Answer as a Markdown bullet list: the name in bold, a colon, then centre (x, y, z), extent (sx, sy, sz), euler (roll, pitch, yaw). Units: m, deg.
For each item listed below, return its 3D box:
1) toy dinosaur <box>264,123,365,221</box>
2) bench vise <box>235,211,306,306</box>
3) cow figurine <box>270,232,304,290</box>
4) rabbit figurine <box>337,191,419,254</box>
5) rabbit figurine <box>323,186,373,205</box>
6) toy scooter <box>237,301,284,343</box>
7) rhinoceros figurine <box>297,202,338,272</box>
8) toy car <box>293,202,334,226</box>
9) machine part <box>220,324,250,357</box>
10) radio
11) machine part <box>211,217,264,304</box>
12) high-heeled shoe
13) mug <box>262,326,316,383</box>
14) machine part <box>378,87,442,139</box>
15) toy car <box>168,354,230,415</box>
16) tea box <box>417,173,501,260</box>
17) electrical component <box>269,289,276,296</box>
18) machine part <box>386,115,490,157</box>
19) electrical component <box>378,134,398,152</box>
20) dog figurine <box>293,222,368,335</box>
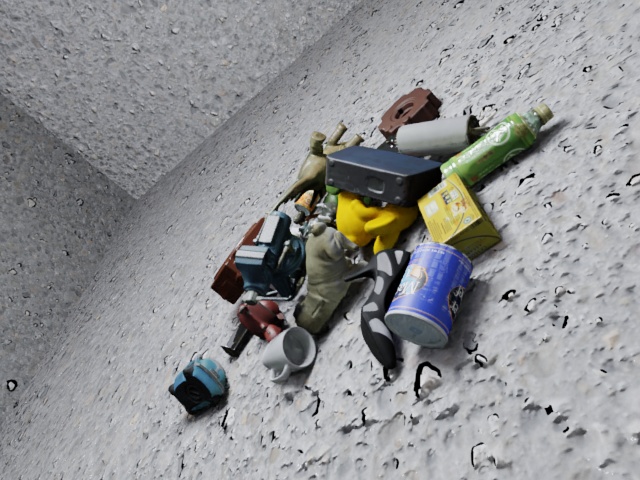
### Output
- **toy dinosaur**: centre (-0.002, -0.181, 1.409), extent (0.471, 0.105, 0.198), euler (-38, -19, -54)
- **bench vise**: centre (-0.093, 0.068, 1.158), extent (0.129, 0.240, 0.224), euler (-6, 54, 13)
- **cow figurine**: centre (-0.070, 0.056, 1.328), extent (0.068, 0.098, 0.167), euler (97, -161, -57)
- **rabbit figurine**: centre (0.124, -0.047, 1.138), extent (0.173, 0.121, 0.162), euler (-13, 31, 21)
- **rabbit figurine**: centre (0.060, -0.123, 1.344), extent (0.170, 0.121, 0.159), euler (-39, 19, 52)
- **toy scooter**: centre (-0.136, 0.170, 1.205), extent (0.075, 0.135, 0.184), euler (-48, 24, 2)
- **rhinoceros figurine**: centre (-0.003, -0.004, 1.235), extent (0.190, 0.112, 0.073), euler (-59, 18, 31)
- **toy car**: centre (0.008, -0.039, 1.328), extent (0.202, 0.089, 0.053), euler (-10, 49, 53)
- **machine part**: centre (-0.185, 0.222, 1.319), extent (0.139, 0.039, 0.084), euler (-53, 32, -15)
- **radio**: centre (0.129, -0.137, 1.132), extent (0.230, 0.073, 0.131), euler (18, 30, 35)
- **machine part**: centre (-0.187, 0.051, 1.386), extent (0.201, 0.087, 0.201), euler (-55, 3, -41)
- **high-heeled shoe**: centre (0.136, 0.116, 0.972), extent (0.145, 0.086, 0.249), euler (-17, 47, -6)
- **mug**: centre (-0.072, 0.239, 1.083), extent (0.107, 0.081, 0.109), euler (-34, 32, 48)
- **machine part**: centre (0.235, -0.331, 1.430), extent (0.179, 0.056, 0.179), euler (-36, 27, 21)
- **toy car**: centre (-0.271, 0.327, 1.247), extent (0.161, 0.109, 0.103), euler (-43, 1, 36)
- **tea box**: centre (0.249, -0.039, 0.980), extent (0.098, 0.068, 0.170), euler (-37, 29, 22)
- **electrical component**: centre (-0.139, 0.116, 1.384), extent (0.075, 0.047, 0.119), euler (-4, 50, 57)
- **machine part**: centre (0.258, -0.224, 1.176), extent (0.243, 0.079, 0.079), euler (-2, 49, 39)
- **electrical component**: centre (0.196, -0.215, 1.324), extent (0.134, 0.058, 0.115), euler (-41, 24, 12)
- **dog figurine**: centre (-0.006, 0.081, 1.097), extent (0.190, 0.172, 0.121), euler (-50, 18, -18)
